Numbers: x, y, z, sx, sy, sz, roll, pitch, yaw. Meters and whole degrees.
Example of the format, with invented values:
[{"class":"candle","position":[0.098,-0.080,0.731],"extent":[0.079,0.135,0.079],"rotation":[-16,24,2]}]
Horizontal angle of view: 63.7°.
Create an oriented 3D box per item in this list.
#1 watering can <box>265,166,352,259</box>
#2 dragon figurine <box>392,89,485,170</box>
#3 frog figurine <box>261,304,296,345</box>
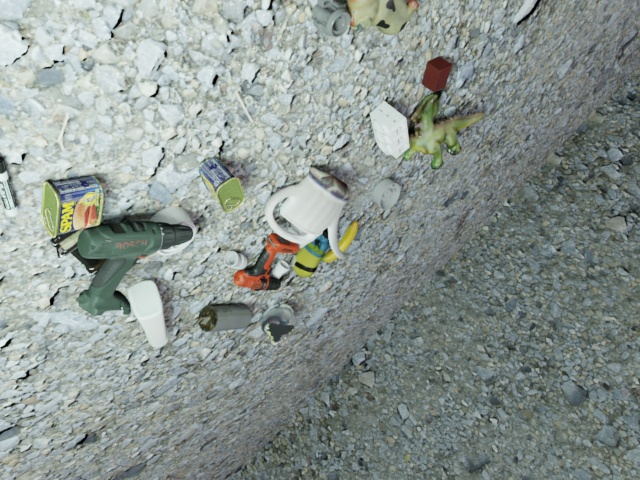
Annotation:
[{"class":"watering can","position":[0.004,-0.073,1.454],"extent":[0.344,0.222,0.106],"rotation":[27,18,-41]},{"class":"dragon figurine","position":[0.374,-0.367,1.634],"extent":[0.124,0.413,0.237],"rotation":[42,-15,33]},{"class":"frog figurine","position":[-0.145,0.288,1.874],"extent":[0.122,0.135,0.162],"rotation":[24,22,-5]}]
